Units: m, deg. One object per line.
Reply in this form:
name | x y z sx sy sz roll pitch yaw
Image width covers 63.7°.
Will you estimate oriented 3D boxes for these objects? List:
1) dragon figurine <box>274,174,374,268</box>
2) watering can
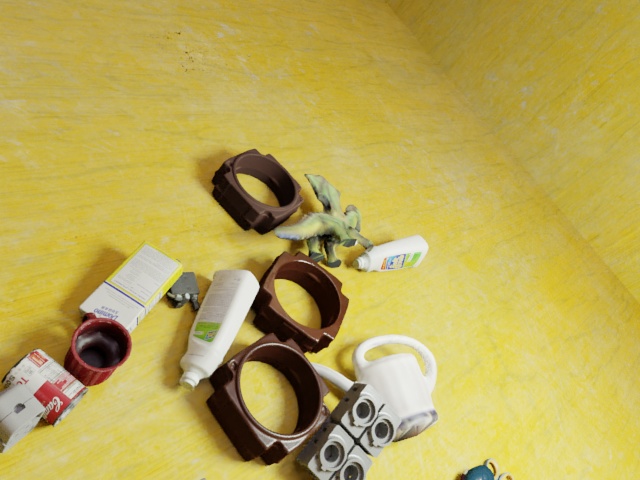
dragon figurine | 0.004 -0.067 1.332 0.121 0.248 0.407 -34 -32 26
watering can | 0.124 0.326 1.121 0.349 0.228 0.102 -6 -30 -28
